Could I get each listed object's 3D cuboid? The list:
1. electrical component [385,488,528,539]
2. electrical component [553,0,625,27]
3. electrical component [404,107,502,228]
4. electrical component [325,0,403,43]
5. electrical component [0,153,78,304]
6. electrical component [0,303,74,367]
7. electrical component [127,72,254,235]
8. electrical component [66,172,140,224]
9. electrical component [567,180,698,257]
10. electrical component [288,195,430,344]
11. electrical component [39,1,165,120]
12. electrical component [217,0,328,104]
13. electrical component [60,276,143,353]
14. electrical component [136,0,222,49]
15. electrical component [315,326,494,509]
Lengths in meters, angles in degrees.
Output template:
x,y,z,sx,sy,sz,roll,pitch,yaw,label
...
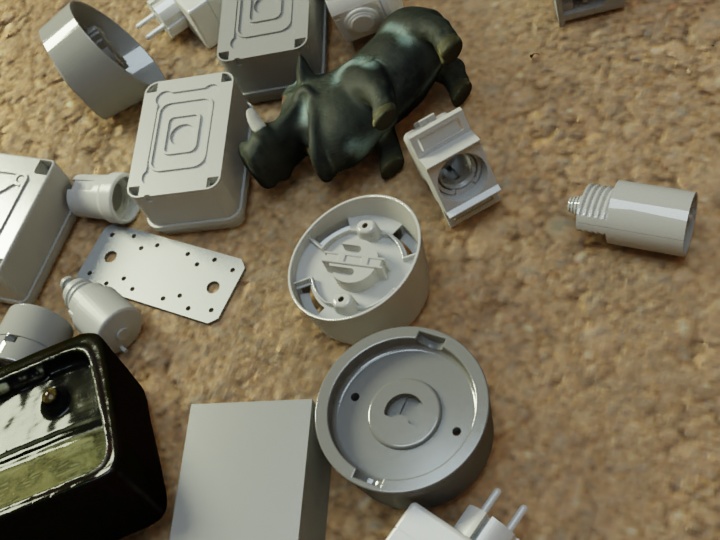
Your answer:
x,y,z,sx,sy,sz,roll,pitch,yaw,label
0.068,0.163,0.629,0.083,0.047,0.075,29,72,29,electrical component
0.164,-0.300,0.839,0.060,0.105,0.186,-12,58,10,electrical component
0.063,-0.077,0.761,0.042,0.081,0.063,-28,34,0,electrical component
0.001,-0.225,0.862,0.051,0.080,0.080,-18,57,13,electrical component
-0.293,-0.035,0.853,0.109,0.056,0.108,9,64,22,electrical component
-0.241,0.057,0.784,0.055,0.055,0.047,4,58,19,electrical component
-0.127,-0.089,0.833,0.078,0.057,0.113,-5,59,14,electrical component
-0.203,-0.058,0.849,0.046,0.040,0.040,5,62,26,electrical component
0.179,-0.037,0.716,0.081,0.043,0.043,12,65,23,electrical component
0.000,0.000,0.736,0.099,0.064,0.099,-8,58,13,electrical component
-0.216,-0.175,0.892,0.064,0.099,0.099,-34,56,3,electrical component
-0.069,-0.198,0.880,0.078,0.057,0.113,-7,59,13,electrical component
-0.195,0.029,0.794,0.078,0.040,0.040,36,75,31,electrical component
-0.159,-0.226,0.930,0.076,0.047,0.083,-37,57,-6,electrical component
0.032,0.097,0.672,0.108,0.060,0.108,-8,58,13,electrical component
